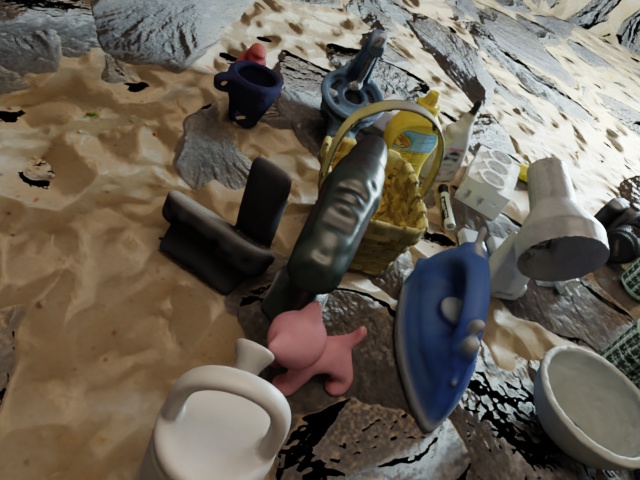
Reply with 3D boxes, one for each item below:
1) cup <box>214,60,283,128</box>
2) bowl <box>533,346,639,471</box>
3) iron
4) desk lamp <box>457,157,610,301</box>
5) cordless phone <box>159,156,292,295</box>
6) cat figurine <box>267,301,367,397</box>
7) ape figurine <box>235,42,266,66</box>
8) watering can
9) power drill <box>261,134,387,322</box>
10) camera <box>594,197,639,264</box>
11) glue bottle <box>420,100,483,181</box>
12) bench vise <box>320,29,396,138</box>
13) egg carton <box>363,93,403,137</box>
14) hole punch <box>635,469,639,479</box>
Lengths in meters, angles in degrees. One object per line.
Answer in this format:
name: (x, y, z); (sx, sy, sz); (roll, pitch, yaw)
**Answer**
cup: (-0.129, -0.237, 0.954); (0.118, 0.095, 0.091); (-9, 51, -36)
bowl: (0.334, 0.222, 0.727); (0.168, 0.074, 0.167); (16, 40, -14)
iron: (0.172, 0.099, 0.718); (0.119, 0.141, 0.258); (23, 39, -5)
desk lamp: (0.310, -0.005, 0.853); (0.118, 0.213, 0.203); (14, 41, -15)
cordless phone: (-0.107, -0.041, 0.679); (0.147, 0.185, 0.094); (31, 39, 5)
cat figurine: (-0.008, 0.113, 0.618); (0.128, 0.117, 0.067); (3, 44, -27)
ape figurine: (-0.125, -0.315, 1.045); (0.078, 0.092, 0.076); (4, 44, -26)
watering can: (-0.085, 0.157, 0.465); (0.101, 0.194, 0.172); (11, 42, -19)
power drill: (0.006, 0.002, 0.676); (0.075, 0.208, 0.230); (26, 39, -2)
camera: (0.600, -0.016, 1.121); (0.137, 0.100, 0.143); (-16, 55, -40)
glue bottle: (0.247, -0.183, 1.047); (0.078, 0.173, 0.037); (-2, 47, -31)
bench vise: (0.056, -0.293, 1.022); (0.122, 0.219, 0.207); (5, 44, -25)
egg carton: (0.152, -0.226, 1.123); (0.150, 0.069, 0.107); (36, 40, 10)
hole punch: (0.456, 0.294, 0.704); (0.101, 0.091, 0.109); (24, 39, -4)
